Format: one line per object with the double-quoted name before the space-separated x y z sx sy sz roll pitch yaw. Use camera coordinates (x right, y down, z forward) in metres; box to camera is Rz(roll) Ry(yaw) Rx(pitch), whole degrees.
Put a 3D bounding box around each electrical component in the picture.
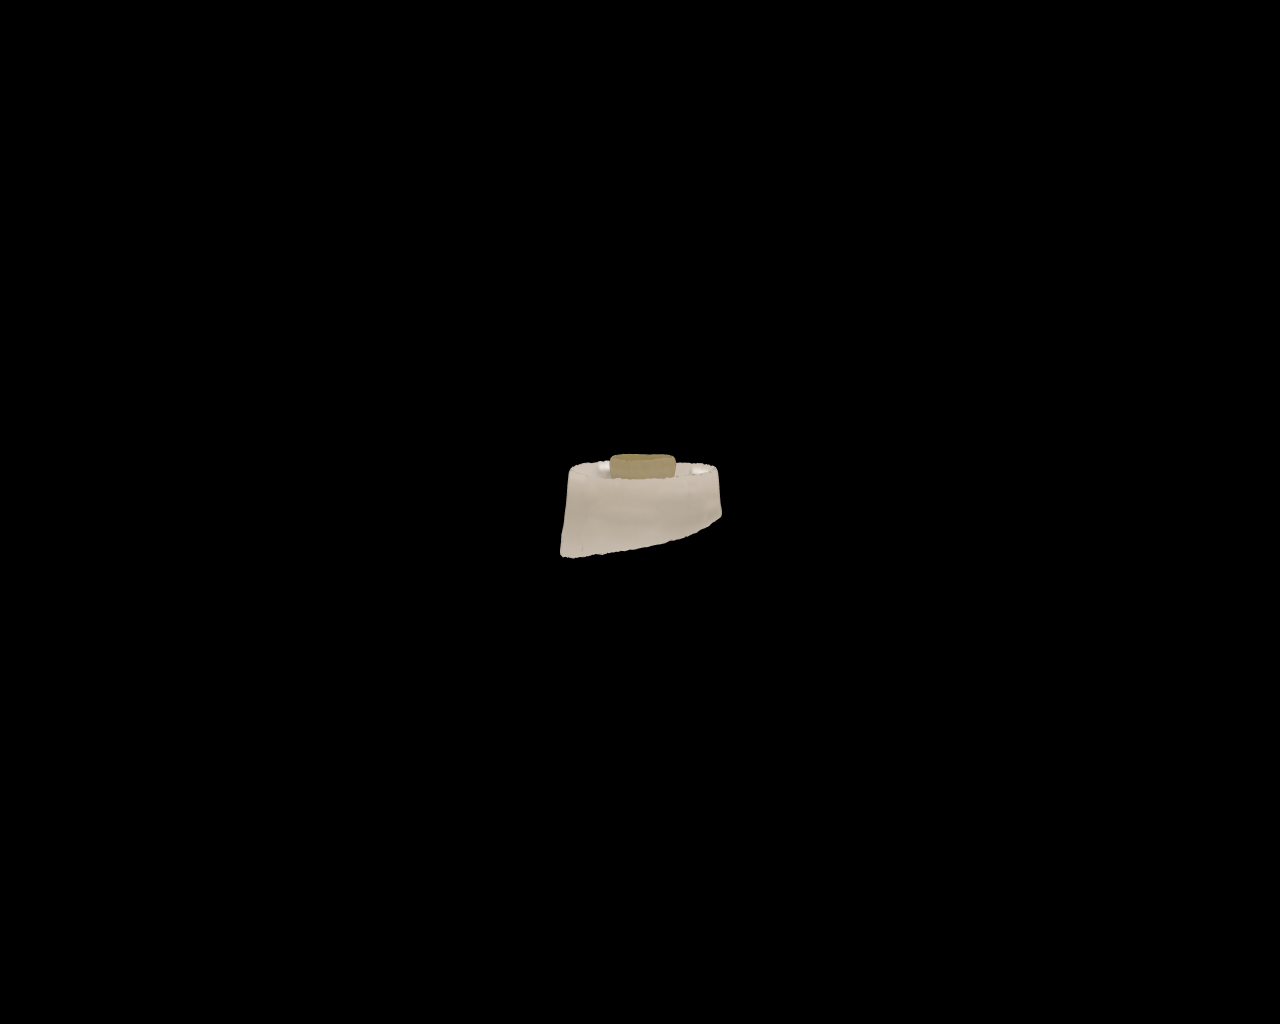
"electrical component" 0.001 -0.003 0.650 0.099 0.064 0.099 0 10 0
